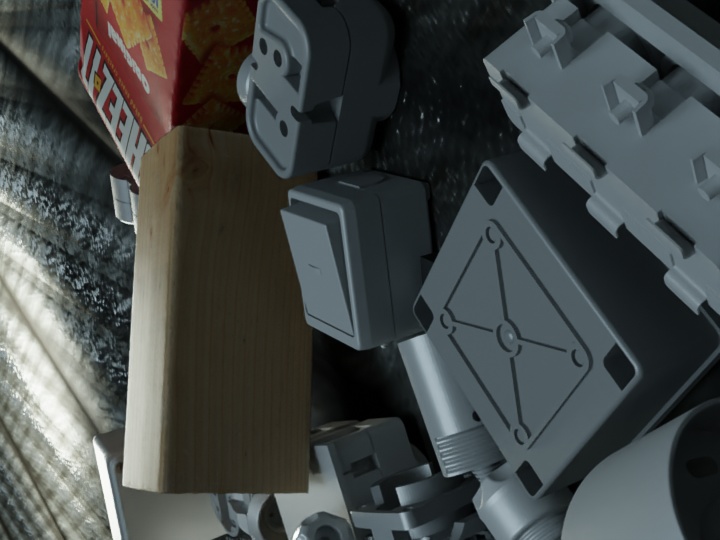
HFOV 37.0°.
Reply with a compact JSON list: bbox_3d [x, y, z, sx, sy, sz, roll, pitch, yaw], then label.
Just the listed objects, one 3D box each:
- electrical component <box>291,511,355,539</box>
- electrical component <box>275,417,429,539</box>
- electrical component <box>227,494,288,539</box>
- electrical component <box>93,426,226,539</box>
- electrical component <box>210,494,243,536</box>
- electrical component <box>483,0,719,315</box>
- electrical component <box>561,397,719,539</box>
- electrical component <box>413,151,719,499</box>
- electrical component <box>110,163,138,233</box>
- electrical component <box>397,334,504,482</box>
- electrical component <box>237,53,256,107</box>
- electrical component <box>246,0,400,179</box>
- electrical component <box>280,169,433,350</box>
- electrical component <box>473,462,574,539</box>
[{"bbox_3d":[-0.025,0.161,0.608,0.035,0.035,0.061,61,152,22],"label":"electrical component"},{"bbox_3d":[0.011,0.188,0.662,0.105,0.060,0.186,-20,87,62],"label":"electrical component"},{"bbox_3d":[-0.063,0.169,0.793,0.057,0.058,0.078,24,125,59],"label":"electrical component"},{"bbox_3d":[-0.164,0.183,0.929,0.056,0.109,0.108,28,128,57],"label":"electrical component"},{"bbox_3d":[-0.088,0.176,0.850,0.055,0.047,0.055,38,136,48],"label":"electrical component"},{"bbox_3d":[0.100,-0.045,0.355,0.121,0.063,0.078,51,180,36],"label":"electrical component"},{"bbox_3d":[0.126,0.094,0.361,0.099,0.099,0.064,61,144,22],"label":"electrical component"},{"bbox_3d":[0.082,0.020,0.445,0.108,0.056,0.108,58,149,26],"label":"electrical component"},{"bbox_3d":[-0.152,-0.065,0.830,0.138,0.052,0.073,34,133,51],"label":"electrical component"},{"bbox_3d":[0.052,0.068,0.540,0.043,0.043,0.081,-28,81,62],"label":"electrical component"},{"bbox_3d":[-0.043,-0.105,0.625,0.046,0.040,0.040,31,131,45],"label":"electrical component"},{"bbox_3d":[-0.019,-0.100,0.560,0.053,0.059,0.095,53,146,34],"label":"electrical component"},{"bbox_3d":[0.000,0.000,0.579,0.062,0.061,0.096,22,123,56],"label":"electrical component"},{"bbox_3d":[0.086,0.121,0.508,0.062,0.043,0.043,54,147,30],"label":"electrical component"}]
